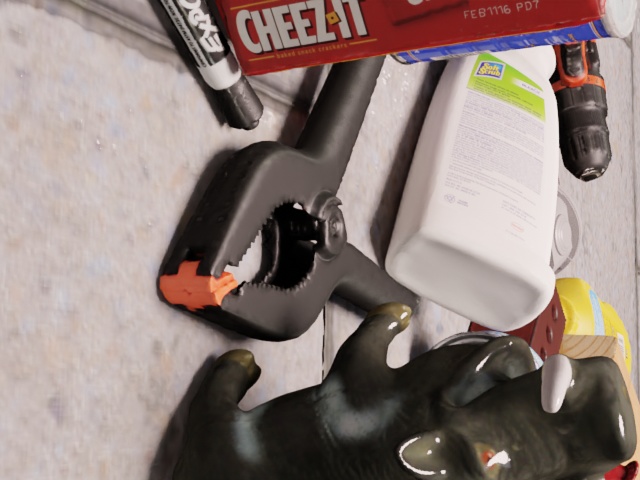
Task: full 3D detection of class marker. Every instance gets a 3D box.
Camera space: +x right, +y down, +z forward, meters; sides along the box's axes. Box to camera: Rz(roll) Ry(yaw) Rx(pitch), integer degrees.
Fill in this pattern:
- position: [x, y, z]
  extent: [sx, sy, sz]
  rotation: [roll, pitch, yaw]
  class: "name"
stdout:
- position: [-0.055, -0.095, 0.463]
  extent: [0.121, 0.020, 0.020]
  rotation: [61, 38, -40]
  class: "marker"

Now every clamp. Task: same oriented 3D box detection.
- position: [-0.003, 0.001, 0.531]
  extent: [0.209, 0.036, 0.164]
  rotation: [-42, 124, -53]
  class: "clamp"

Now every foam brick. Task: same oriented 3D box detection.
- position: [0.145, 0.069, 0.787]
  extent: [0.053, 0.051, 0.078]
  rotation: [64, 36, -35]
  class: "foam brick"

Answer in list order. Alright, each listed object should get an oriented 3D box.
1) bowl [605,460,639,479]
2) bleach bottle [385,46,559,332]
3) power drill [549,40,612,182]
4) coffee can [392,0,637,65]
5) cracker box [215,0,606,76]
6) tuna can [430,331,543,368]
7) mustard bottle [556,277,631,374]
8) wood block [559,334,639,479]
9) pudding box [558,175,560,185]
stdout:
- position: [0.152, 0.205, 0.739]
  extent: [0.162, 0.055, 0.162]
  rotation: [-51, 166, -18]
  class: "bowl"
- position: [0.119, -0.066, 0.707]
  extent: [0.068, 0.102, 0.250]
  rotation: [-56, -169, 51]
  class: "bleach bottle"
- position: [0.198, -0.159, 0.843]
  extent: [0.187, 0.057, 0.184]
  rotation: [64, 18, -66]
  class: "power drill"
- position: [0.113, -0.167, 0.654]
  extent: [0.102, 0.140, 0.103]
  rotation: [9, 80, -61]
  class: "coffee can"
- position: [0.063, -0.157, 0.506]
  extent: [0.213, 0.164, 0.072]
  rotation: [-58, 135, -51]
  class: "cracker box"
- position: [0.102, 0.099, 0.668]
  extent: [0.033, 0.086, 0.086]
  rotation: [5, 83, -64]
  class: "tuna can"
- position: [0.219, 0.084, 0.915]
  extent: [0.191, 0.058, 0.096]
  rotation: [33, 58, -57]
  class: "mustard bottle"
- position: [0.211, 0.173, 0.862]
  extent: [0.206, 0.090, 0.090]
  rotation: [61, 39, -40]
  class: "wood block"
- position: [0.154, -0.060, 0.829]
  extent: [0.089, 0.039, 0.113]
  rotation: [-50, 130, -52]
  class: "pudding box"
